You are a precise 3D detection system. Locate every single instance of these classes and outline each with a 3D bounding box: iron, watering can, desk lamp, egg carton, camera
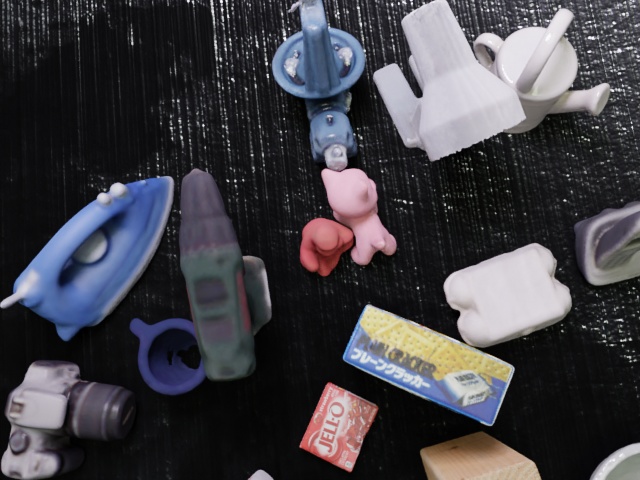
[{"bbox_3d":[-0.294,0.000,0.740,0.118,0.141,0.258,36,83,9],"label":"iron"},{"bbox_3d":[0.279,-0.215,0.727,0.172,0.194,0.101,12,80,5],"label":"watering can"},{"bbox_3d":[0.149,-0.184,0.717,0.118,0.213,0.203,-25,79,-2],"label":"desk lamp"},{"bbox_3d":[0.242,0.073,0.739,0.150,0.069,0.107,-21,79,-1],"label":"egg carton"},{"bbox_3d":[-0.313,0.230,0.719,0.136,0.101,0.143,6,80,4],"label":"camera"}]

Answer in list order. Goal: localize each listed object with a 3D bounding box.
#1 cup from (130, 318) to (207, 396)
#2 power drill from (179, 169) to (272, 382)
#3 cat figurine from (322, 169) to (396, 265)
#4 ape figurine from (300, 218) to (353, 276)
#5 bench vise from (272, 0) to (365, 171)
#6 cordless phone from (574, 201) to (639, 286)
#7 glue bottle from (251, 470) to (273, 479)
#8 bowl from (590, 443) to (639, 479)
[{"bbox_3d":[-0.184,0.141,0.733,0.117,0.095,0.092,34,83,8],"label":"cup"},{"bbox_3d":[-0.113,0.051,0.688,0.075,0.208,0.229,-11,79,1],"label":"power drill"},{"bbox_3d":[0.052,-0.038,0.743,0.067,0.118,0.128,-26,79,-2],"label":"cat figurine"},{"bbox_3d":[0.007,0.003,0.751,0.078,0.092,0.076,-17,79,0],"label":"ape figurine"},{"bbox_3d":[0.014,-0.204,0.724,0.121,0.220,0.207,-28,79,-2],"label":"bench vise"},{"bbox_3d":[0.401,-0.010,0.688,0.147,0.185,0.094,-19,79,-1],"label":"cordless phone"},{"bbox_3d":[-0.094,0.317,0.656,0.037,0.173,0.078,36,83,9],"label":"glue bottle"},{"bbox_3d":[0.390,0.322,0.683,0.167,0.075,0.167,0,79,3],"label":"bowl"}]
